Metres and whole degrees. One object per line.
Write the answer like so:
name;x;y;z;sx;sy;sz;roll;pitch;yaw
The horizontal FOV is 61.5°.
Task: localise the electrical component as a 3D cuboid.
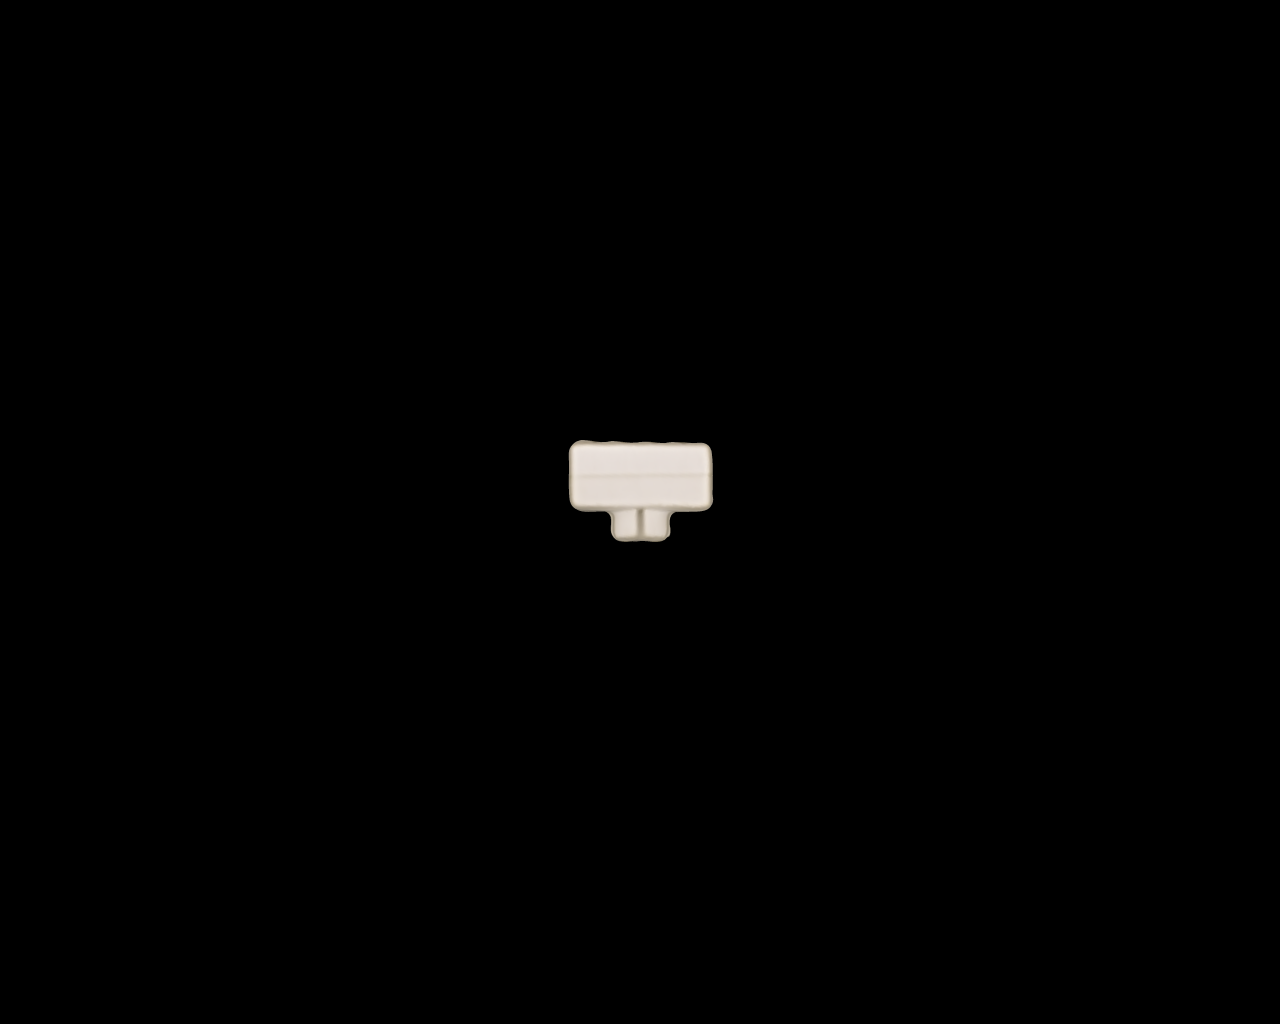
electrical component;0.001;-0.003;0.650;0.083;0.075;0.047;0;0;0
